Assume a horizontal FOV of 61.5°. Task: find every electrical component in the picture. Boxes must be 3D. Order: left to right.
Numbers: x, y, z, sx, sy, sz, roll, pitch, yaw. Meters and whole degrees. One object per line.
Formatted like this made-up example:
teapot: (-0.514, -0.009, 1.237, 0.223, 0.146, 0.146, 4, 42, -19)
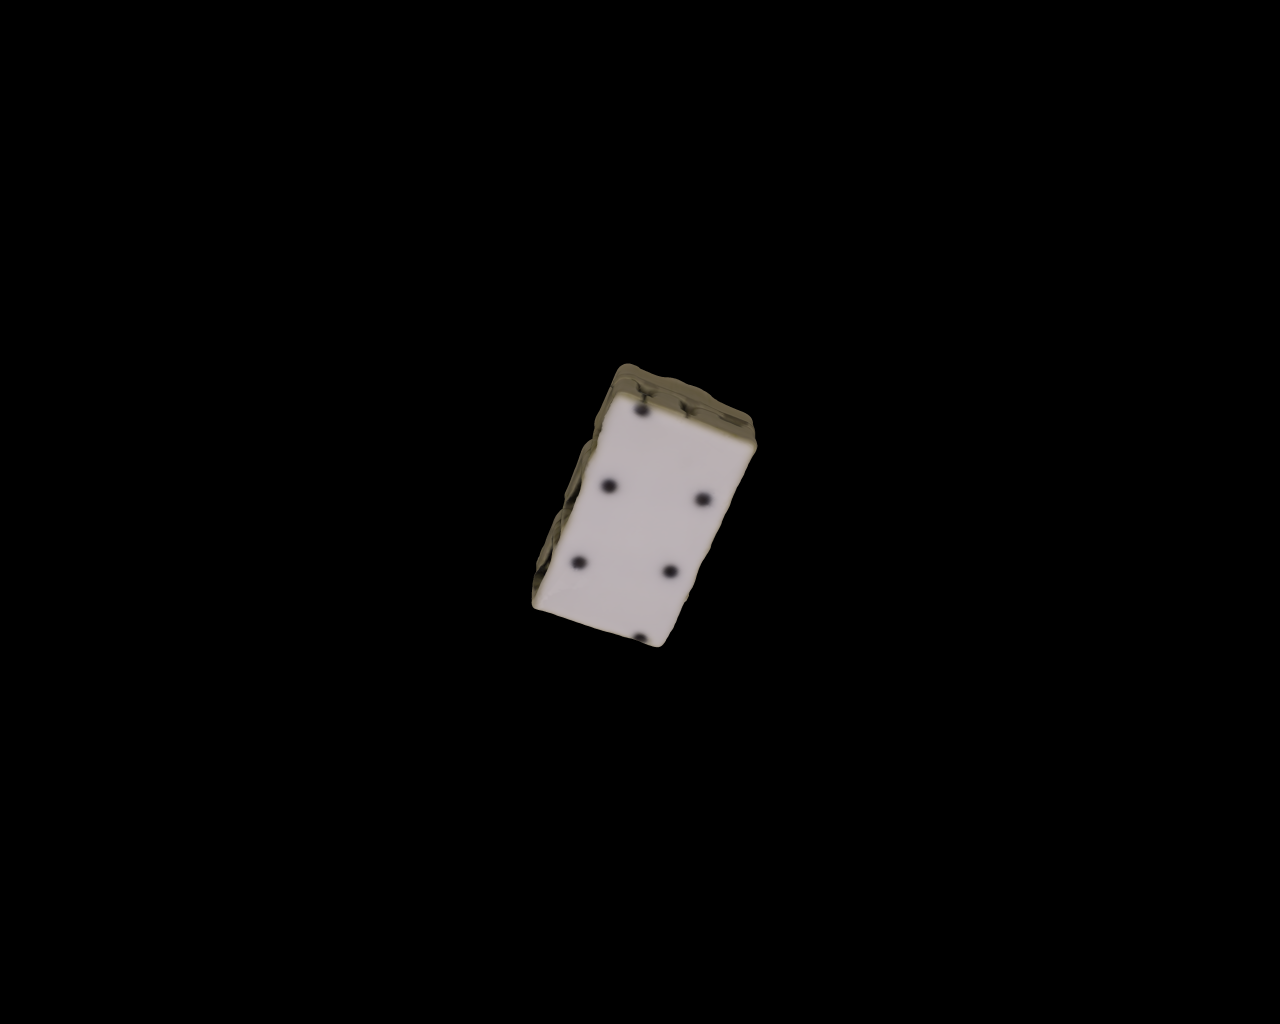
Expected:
electrical component: (0.001, -0.003, 0.650, 0.089, 0.150, 0.062, 20, 24, -9)
